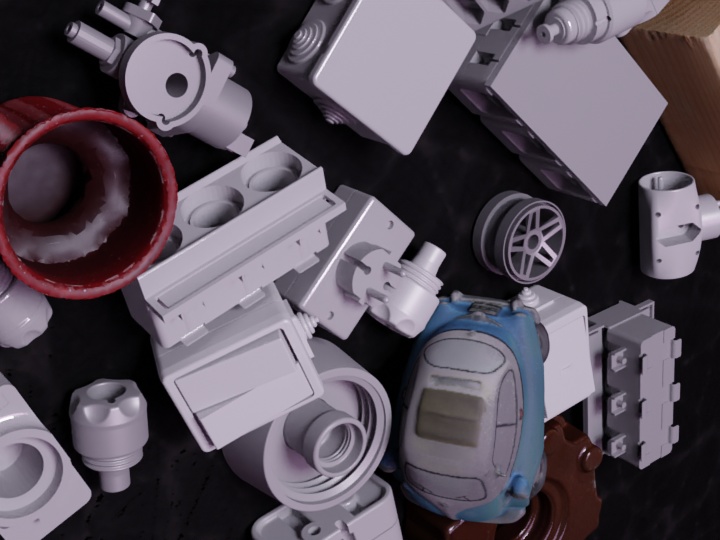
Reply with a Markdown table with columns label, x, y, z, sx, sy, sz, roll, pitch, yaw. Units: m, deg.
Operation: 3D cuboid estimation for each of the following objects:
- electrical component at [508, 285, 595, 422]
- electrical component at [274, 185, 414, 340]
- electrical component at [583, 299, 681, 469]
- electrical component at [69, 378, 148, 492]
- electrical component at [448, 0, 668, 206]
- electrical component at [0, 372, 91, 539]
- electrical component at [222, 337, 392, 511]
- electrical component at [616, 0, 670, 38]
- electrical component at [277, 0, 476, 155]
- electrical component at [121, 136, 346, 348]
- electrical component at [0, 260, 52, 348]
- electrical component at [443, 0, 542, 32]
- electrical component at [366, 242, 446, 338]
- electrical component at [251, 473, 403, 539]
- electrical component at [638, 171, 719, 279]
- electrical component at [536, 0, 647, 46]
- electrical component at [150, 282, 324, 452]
| label | x | y | z | sx | sy | sz | roll | pitch | yaw |
| --- | --- | --- | --- | --- | --- | --- | --- | --- | --- |
| electrical component | 0.134 | 0.059 | 0.803 | 0.062 | 0.061 | 0.096 | -24 | 119 | -28 |
| electrical component | 0.000 | 0.000 | 0.670 | 0.047 | 0.076 | 0.083 | 39 | 82 | -39 |
| electrical component | 0.222 | 0.096 | 0.882 | 0.079 | 0.063 | 0.121 | -21 | 118 | -30 |
| electrical component | -0.143 | 0.097 | 0.618 | 0.043 | 0.043 | 0.062 | -14 | 115 | -33 |
| electrical component | 0.131 | -0.124 | 0.734 | 0.150 | 0.062 | 0.089 | 36 | 83 | -39 |
| electrical component | -0.227 | 0.077 | 0.536 | 0.105 | 0.060 | 0.186 | -38 | 125 | -20 |
| electrical component | -0.029 | 0.103 | 0.696 | 0.108 | 0.060 | 0.108 | -14 | 114 | -33 |
| electrical component | 0.185 | -0.209 | 0.751 | 0.089 | 0.050 | 0.055 | -48 | 128 | -13 |
| electrical component | 0.009 | -0.131 | 0.647 | 0.100 | 0.048 | 0.099 | 33 | 85 | -40 |
| electrical component | -0.078 | -0.015 | 0.609 | 0.121 | 0.079 | 0.063 | -34 | 139 | -23 |
| electrical component | -0.190 | 0.011 | 0.558 | 0.035 | 0.035 | 0.061 | -43 | 125 | -17 |
| electrical component | 0.088 | -0.202 | 0.672 | 0.047 | 0.083 | 0.075 | 41 | 42 | -39 |
| electrical component | 0.035 | 0.011 | 0.722 | 0.043 | 0.043 | 0.062 | 37 | 81 | -39 |
| electrical component | -0.021 | 0.186 | 0.736 | 0.095 | 0.054 | 0.059 | -27 | 121 | -27 |
| electrical component | 0.264 | -0.040 | 0.868 | 0.079 | 0.043 | 0.077 | -12 | 115 | -7 |
| electrical component | 0.140 | -0.158 | 0.660 | 0.078 | 0.040 | 0.040 | -29 | 122 | -26 |
| electrical component | -0.065 | 0.054 | 0.631 | 0.096 | 0.061 | 0.061 | -26 | 121 | -5 |
